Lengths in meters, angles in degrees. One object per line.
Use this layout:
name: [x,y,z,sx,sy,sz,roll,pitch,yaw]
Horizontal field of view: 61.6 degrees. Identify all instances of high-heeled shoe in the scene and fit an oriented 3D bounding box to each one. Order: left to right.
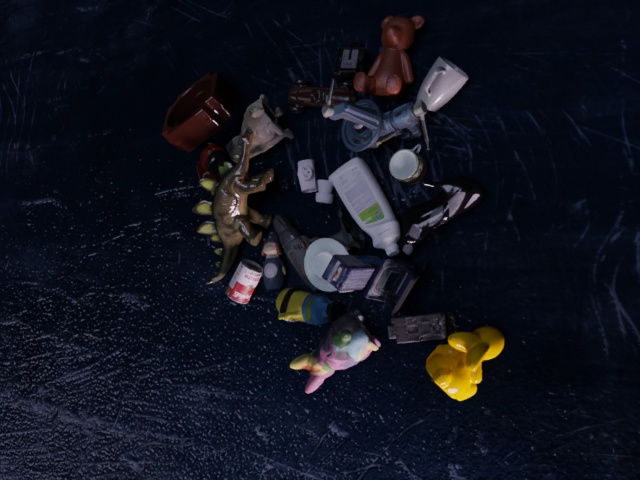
high-heeled shoe: [0.265,-0.036,1.212,0.145,0.086,0.248,13,122,-7]

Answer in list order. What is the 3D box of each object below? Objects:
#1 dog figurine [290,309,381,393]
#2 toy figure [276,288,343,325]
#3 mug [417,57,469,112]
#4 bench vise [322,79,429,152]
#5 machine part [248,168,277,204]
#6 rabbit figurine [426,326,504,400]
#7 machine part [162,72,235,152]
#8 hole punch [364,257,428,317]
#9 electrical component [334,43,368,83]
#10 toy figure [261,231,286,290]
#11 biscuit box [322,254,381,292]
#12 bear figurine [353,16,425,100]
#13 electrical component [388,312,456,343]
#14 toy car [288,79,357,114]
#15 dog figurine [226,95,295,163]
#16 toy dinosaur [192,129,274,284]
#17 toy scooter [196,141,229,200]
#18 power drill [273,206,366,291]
dog figurine: [0.027,0.267,1.257,0.219,0.191,0.108,-38,77,6]
toy figure: [-0.029,0.166,1.343,0.180,0.082,0.089,-2,68,36]
mug: [0.262,-0.339,1.190,0.081,0.109,0.107,43,120,16]
bench vise: [0.113,-0.266,1.199,0.224,0.240,0.128,0,84,48]
machine part: [-0.179,-0.148,1.464,0.139,0.039,0.084,-29,69,27]
rabbit figurine: [0.307,0.238,1.126,0.173,0.162,0.122,-37,57,4]
machine part: [-0.332,-0.351,1.482,0.201,0.087,0.201,-30,40,24]
hole punch: [0.170,0.099,1.211,0.092,0.115,0.142,29,104,21]
electrical component: [0.080,-0.440,1.306,0.075,0.047,0.119,9,74,15]
toy figure: [-0.122,0.052,1.414,0.064,0.058,0.154,-3,84,-13]
biscuit box: [0.089,0.072,1.208,0.059,0.202,0.062,36,107,30]
bear figurine: [0.165,-0.427,1.234,0.120,0.132,0.195,16,102,25]
electrical component: [0.220,0.192,1.181,0.134,0.115,0.058,-12,78,29]
toy car: [0.000,-0.362,1.366,0.202,0.053,0.089,14,98,28]
dog figurine: [-0.188,-0.272,1.403,0.191,0.172,0.121,-30,63,18]
toy dinosaur: [-0.232,-0.065,1.426,0.199,0.105,0.470,17,114,14]
toy scooter: [-0.303,-0.207,1.497,0.183,0.075,0.135,105,147,-46]
power drill: [-0.003,-0.004,1.335,0.207,0.086,0.232,-30,75,21]
